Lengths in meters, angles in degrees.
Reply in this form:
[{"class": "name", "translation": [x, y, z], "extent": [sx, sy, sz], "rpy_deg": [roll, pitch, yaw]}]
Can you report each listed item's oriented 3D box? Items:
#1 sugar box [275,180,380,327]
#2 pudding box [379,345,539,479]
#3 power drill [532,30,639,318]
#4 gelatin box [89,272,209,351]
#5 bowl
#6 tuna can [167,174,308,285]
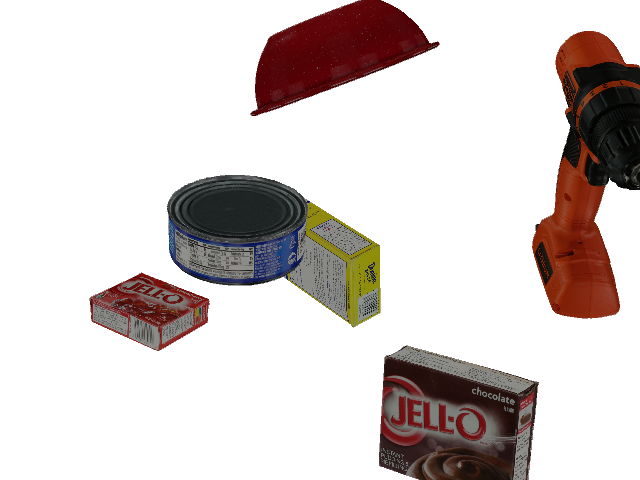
[{"class": "sugar box", "translation": [-0.007, 0.011, 1.156], "extent": [0.048, 0.093, 0.176], "rpy_deg": [-25, 41, -29]}, {"class": "pudding box", "translation": [0.099, 0.135, 0.784], "extent": [0.114, 0.090, 0.039], "rpy_deg": [11, 19, 30]}, {"class": "power drill", "translation": [0.202, -0.037, 0.780], "extent": [0.057, 0.188, 0.184], "rpy_deg": [2, 35, 0]}, {"class": "gelatin box", "translation": [-0.163, 0.066, 1.017], "extent": [0.089, 0.030, 0.073], "rpy_deg": [19, 28, 29]}, {"class": "bowl", "translation": [0.010, -0.153, 0.855], "extent": [0.162, 0.055, 0.162], "rpy_deg": [-21, 8, 3]}, {"class": "tuna can", "translation": [-0.051, -0.007, 0.657], "extent": [0.086, 0.034, 0.086], "rpy_deg": [2, 29, -1]}]
